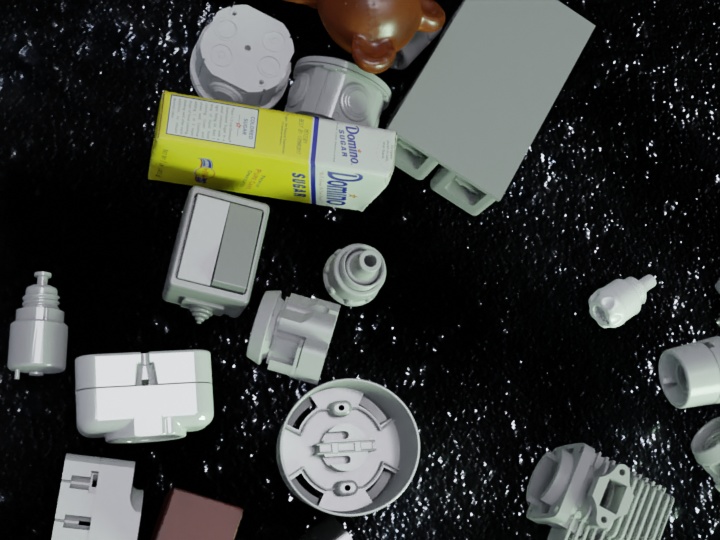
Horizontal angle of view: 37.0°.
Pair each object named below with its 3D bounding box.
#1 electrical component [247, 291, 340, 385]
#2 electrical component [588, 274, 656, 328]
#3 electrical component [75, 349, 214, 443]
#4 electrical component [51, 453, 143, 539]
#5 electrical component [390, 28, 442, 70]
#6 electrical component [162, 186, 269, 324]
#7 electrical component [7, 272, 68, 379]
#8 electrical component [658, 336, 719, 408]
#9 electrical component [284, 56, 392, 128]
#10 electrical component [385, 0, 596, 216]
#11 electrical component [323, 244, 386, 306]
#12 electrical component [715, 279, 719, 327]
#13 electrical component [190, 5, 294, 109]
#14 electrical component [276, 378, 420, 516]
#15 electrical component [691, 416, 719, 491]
[{"bbox_3d":[-0.050,0.048,0.805,0.057,0.078,0.058,16,113,0],"label":"electrical component"},{"bbox_3d":[0.223,0.022,0.903,0.061,0.035,0.035,-29,85,-22],"label":"electrical component"},{"bbox_3d":[-0.155,0.092,0.773,0.095,0.054,0.059,-2,77,-15],"label":"electrical component"},{"bbox_3d":[-0.183,0.177,0.746,0.056,0.050,0.089,9,74,-12],"label":"electrical component"},{"bbox_3d":[0.033,-0.201,0.898,0.055,0.055,0.047,39,74,-3],"label":"electrical component"},{"bbox_3d":[-0.109,-0.008,0.807,0.062,0.061,0.096,14,73,-11],"label":"electrical component"},{"bbox_3d":[-0.231,0.040,0.773,0.040,0.040,0.078,3,76,-14],"label":"electrical component"},{"bbox_3d":[0.281,0.086,0.892,0.047,0.055,0.055,-10,79,-13],"label":"electrical component"},{"bbox_3d":[-0.019,-0.132,0.853,0.080,0.080,0.051,20,78,-9],"label":"electrical component"},{"bbox_3d":[0.103,-0.151,0.900,0.105,0.060,0.186,32,71,-5],"label":"electrical component"},{"bbox_3d":[0.000,0.000,0.833,0.048,0.062,0.048,4,76,-14],"label":"electrical component"},{"bbox_3d":[0.329,0.040,0.911,0.047,0.083,0.075,28,109,-7],"label":"electrical component"},{"bbox_3d":[-0.093,-0.166,0.856,0.080,0.051,0.080,4,75,-14],"label":"electrical component"},{"bbox_3d":[-0.012,0.132,0.796,0.099,0.064,0.099,4,75,-14],"label":"electrical component"},{"bbox_3d":[0.308,0.154,0.887,0.055,0.048,0.066,46,70,-8],"label":"electrical component"}]
